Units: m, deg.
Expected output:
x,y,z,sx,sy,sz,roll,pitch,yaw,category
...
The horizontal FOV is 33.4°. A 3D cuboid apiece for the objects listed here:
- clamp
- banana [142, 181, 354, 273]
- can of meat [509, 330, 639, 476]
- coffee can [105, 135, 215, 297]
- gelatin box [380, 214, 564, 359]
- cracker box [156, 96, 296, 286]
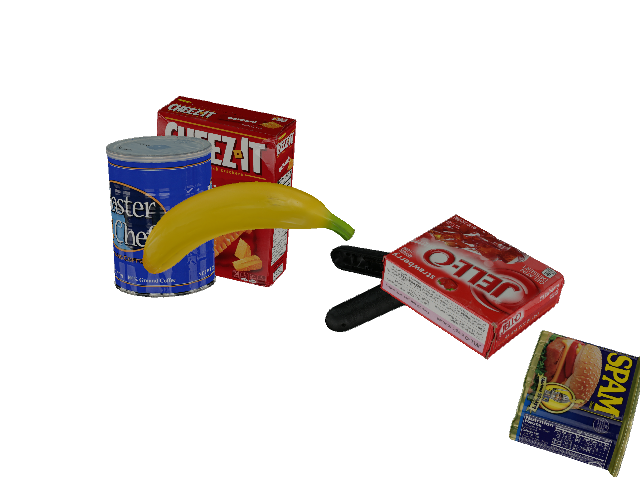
x,y,z,sx,sy,sz,roll,pitch,yaw,category
0.082,0.040,0.971,0.172,0.039,0.120,-5,38,17,clamp
-0.074,-0.011,0.838,0.198,0.069,0.037,-9,29,30,banana
0.199,0.122,0.824,0.084,0.057,0.102,15,40,16,can of meat
-0.157,-0.026,1.058,0.103,0.140,0.103,0,16,0,coffee can
0.094,0.026,0.666,0.089,0.030,0.073,33,44,32,gelatin box
-0.124,-0.059,1.352,0.164,0.214,0.072,13,29,15,cracker box
